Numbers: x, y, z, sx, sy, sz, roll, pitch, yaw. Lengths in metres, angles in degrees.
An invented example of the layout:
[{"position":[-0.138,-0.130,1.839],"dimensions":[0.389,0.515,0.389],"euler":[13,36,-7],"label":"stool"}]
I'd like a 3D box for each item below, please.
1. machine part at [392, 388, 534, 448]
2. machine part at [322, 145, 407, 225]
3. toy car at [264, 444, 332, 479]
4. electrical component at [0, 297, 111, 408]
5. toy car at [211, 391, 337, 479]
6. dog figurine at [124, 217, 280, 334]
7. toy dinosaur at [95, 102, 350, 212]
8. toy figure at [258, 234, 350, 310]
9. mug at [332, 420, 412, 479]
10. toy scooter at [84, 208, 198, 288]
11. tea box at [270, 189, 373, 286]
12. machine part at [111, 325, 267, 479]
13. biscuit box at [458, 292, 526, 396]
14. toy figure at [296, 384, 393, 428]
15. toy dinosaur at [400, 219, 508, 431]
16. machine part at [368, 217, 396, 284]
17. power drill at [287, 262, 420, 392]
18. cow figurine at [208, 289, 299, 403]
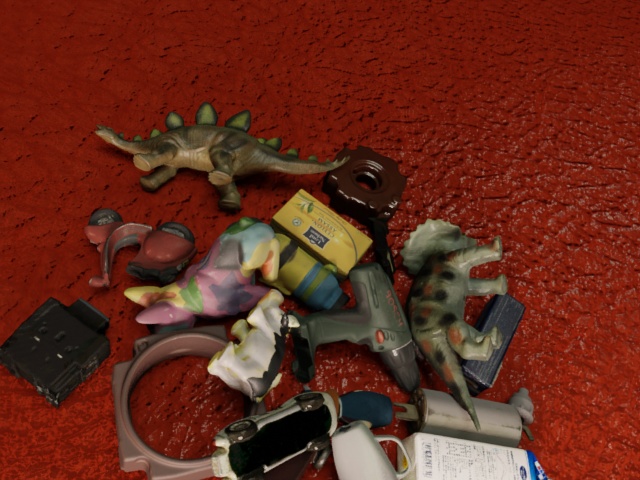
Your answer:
[{"position":[0.232,0.290,0.867],"dimensions":[0.243,0.079,0.079],"euler":[12,55,-11],"label":"machine part"},{"position":[0.093,-0.116,1.105],"dimensions":[0.179,0.056,0.179],"euler":[9,54,-12],"label":"machine part"},{"position":[-0.055,0.325,0.739],"dimensions":[0.089,0.053,0.202],"euler":[27,30,13],"label":"toy car"},{"position":[-0.371,0.150,0.770],"dimensions":[0.115,0.058,0.134],"euler":[35,54,3],"label":"electrical component"},{"position":[-0.056,0.260,0.715],"dimensions":[0.201,0.056,0.073],"euler":[-10,90,-41],"label":"toy car"},{"position":[-0.180,0.062,0.822],"dimensions":[0.219,0.191,0.109],"euler":[-9,34,-32],"label":"dog figurine"},{"position":[-0.176,-0.162,1.011],"dimensions":[0.471,0.105,0.198],"euler":[13,54,-8],"label":"toy dinosaur"},{"position":[-0.029,0.059,0.925],"dimensions":[0.180,0.089,0.082],"euler":[37,48,8],"label":"toy figure"},{"position":[0.069,0.313,0.769],"dimensions":[0.110,0.081,0.107],"euler":[-27,82,9],"label":"mug"},{"position":[-0.298,0.026,0.866],"dimensions":[0.184,0.075,0.135],"euler":[14,54,-6],"label":"toy scooter"},{"position":[-0.002,-0.003,0.989],"dimensions":[0.170,0.068,0.098],"euler":[36,53,5],"label":"tea box"},{"position":[-0.184,0.230,0.762],"dimensions":[0.201,0.087,0.201],"euler":[-6,60,-21],"label":"machine part"},{"position":[0.307,0.182,0.975],"dimensions":[0.063,0.059,0.203],"euler":[36,54,8],"label":"biscuit box"},{"position":[0.035,0.262,0.831],"dimensions":[0.154,0.064,0.057],"euler":[6,95,-9],"label":"toy figure"},{"position":[0.215,0.111,0.930],"dimensions":[0.192,0.131,0.405],"euler":[-2,49,31],"label":"toy dinosaur"},{"position":[0.119,0.017,1.020],"dimensions":[0.039,0.084,0.139],"euler":[-16,47,12],"label":"machine part"},{"position":[0.055,0.162,0.861],"dimensions":[0.207,0.086,0.232],"euler":[-13,91,-19],"label":"power drill"},{"position":[-0.078,0.145,0.767],"dimensions":[0.098,0.068,0.167],"euler":[42,42,-6],"label":"cow figurine"}]
